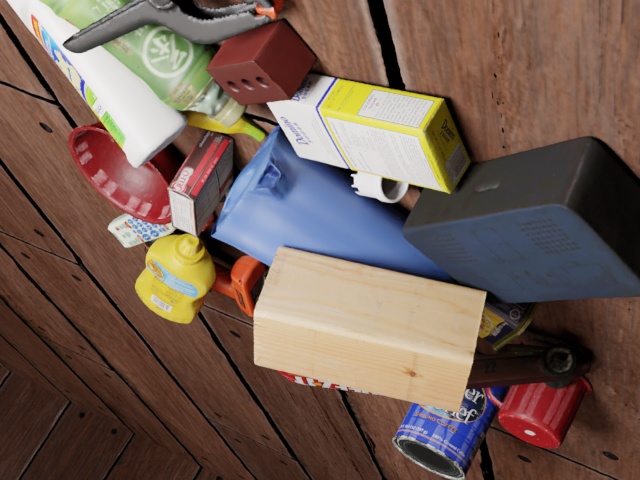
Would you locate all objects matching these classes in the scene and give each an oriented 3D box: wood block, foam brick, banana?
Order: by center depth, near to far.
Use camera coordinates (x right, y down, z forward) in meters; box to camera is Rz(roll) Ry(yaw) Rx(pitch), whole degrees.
[{"bbox_3d":[-0.053,-0.158,0.959,0.078,0.051,0.053,2,144,51],"label":"foam brick"},{"bbox_3d":[0.046,0.086,1.033,0.206,0.090,0.091,13,139,8],"label":"wood block"},{"bbox_3d":[-0.153,-0.138,1.152,0.198,0.037,0.069,15,151,34],"label":"banana"}]

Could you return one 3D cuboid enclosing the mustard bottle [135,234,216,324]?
[{"bbox_3d":[-0.188,0.043,1.425,0.096,0.058,0.192,35,149,1],"label":"mustard bottle"}]

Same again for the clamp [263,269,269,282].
[{"bbox_3d":[0.030,0.061,1.272,0.171,0.039,0.120,14,176,-43],"label":"clamp"}]

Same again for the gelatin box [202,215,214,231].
[{"bbox_3d":[-0.187,-0.055,1.384,0.089,0.030,0.073,21,155,24],"label":"gelatin box"}]

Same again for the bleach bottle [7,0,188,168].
[{"bbox_3d":[-0.239,-0.191,1.073,0.251,0.068,0.103,50,166,-6],"label":"bleach bottle"}]

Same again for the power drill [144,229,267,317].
[{"bbox_3d":[-0.164,0.025,1.494,0.188,0.057,0.184,23,154,23],"label":"power drill"}]

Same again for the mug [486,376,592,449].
[{"bbox_3d":[0.253,0.189,1.269,0.117,0.081,0.093,27,158,9],"label":"mug"}]

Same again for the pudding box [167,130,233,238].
[{"bbox_3d":[-0.135,-0.064,1.215,0.039,0.090,0.113,27,158,8],"label":"pudding box"}]

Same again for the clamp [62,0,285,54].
[{"bbox_3d":[-0.136,-0.210,0.914,0.210,0.036,0.165,18,133,4],"label":"clamp"}]

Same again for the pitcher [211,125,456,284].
[{"bbox_3d":[0.016,-0.002,1.119,0.242,0.149,0.145,32,123,-10],"label":"pitcher"}]

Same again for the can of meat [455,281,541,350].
[{"bbox_3d":[0.177,0.065,1.136,0.084,0.057,0.102,32,158,1],"label":"can of meat"}]

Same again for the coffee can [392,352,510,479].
[{"bbox_3d":[0.169,0.220,1.365,0.103,0.140,0.103,27,158,12],"label":"coffee can"}]

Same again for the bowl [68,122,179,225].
[{"bbox_3d":[-0.225,-0.094,1.299,0.162,0.055,0.162,27,150,17],"label":"bowl"}]

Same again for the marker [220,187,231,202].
[{"bbox_3d":[-0.090,-0.058,1.267,0.020,0.020,0.121,42,156,-26],"label":"marker"}]

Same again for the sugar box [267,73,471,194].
[{"bbox_3d":[0.042,-0.101,0.971,0.176,0.048,0.093,20,156,35],"label":"sugar box"}]

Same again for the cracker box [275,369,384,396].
[{"bbox_3d":[0.022,0.146,1.341,0.164,0.072,0.213,8,167,10],"label":"cracker box"}]
